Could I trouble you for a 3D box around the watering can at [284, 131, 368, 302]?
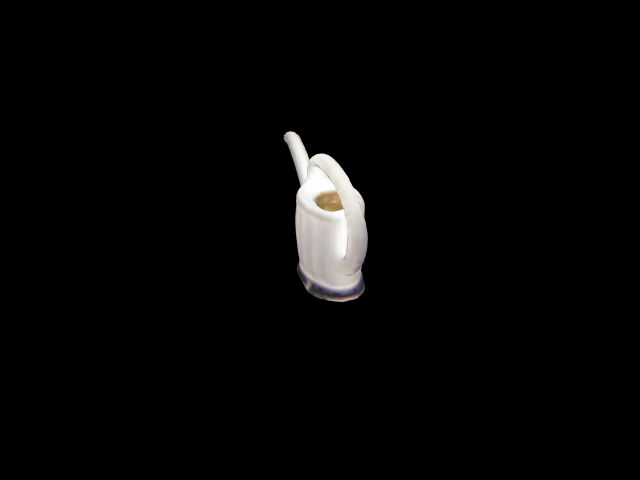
[{"bbox_3d":[0.003,-0.043,0.850,0.104,0.220,0.354,-8,29,-16],"label":"watering can"}]
